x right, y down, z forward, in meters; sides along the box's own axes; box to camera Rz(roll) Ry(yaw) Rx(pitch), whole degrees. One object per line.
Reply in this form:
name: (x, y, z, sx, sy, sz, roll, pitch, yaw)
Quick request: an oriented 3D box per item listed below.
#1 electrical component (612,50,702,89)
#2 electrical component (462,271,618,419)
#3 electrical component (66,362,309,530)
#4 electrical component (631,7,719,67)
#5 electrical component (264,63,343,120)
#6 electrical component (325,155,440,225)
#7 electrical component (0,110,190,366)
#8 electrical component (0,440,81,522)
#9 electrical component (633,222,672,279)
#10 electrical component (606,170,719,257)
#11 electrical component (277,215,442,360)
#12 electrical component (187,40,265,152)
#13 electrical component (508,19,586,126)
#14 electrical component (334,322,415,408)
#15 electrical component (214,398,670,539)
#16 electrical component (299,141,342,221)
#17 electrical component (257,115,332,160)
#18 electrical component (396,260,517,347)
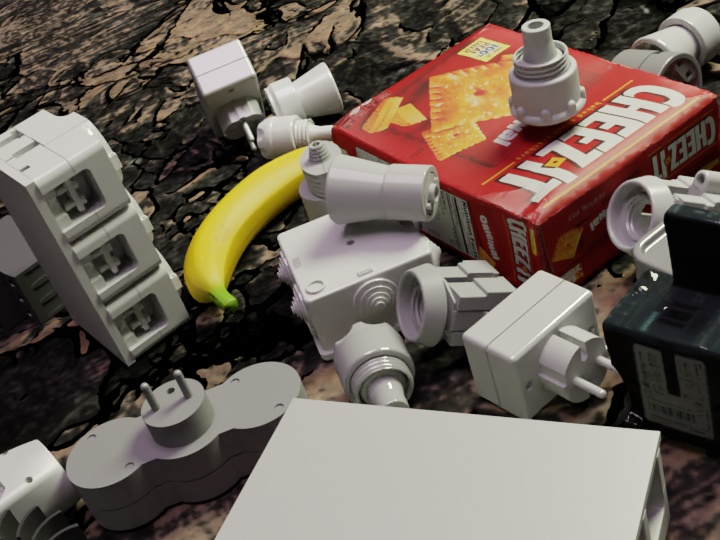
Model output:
electrical component: (0.205, -0.128, 0.759, 0.055, 0.055, 0.047, -38, 36, -24)
electrical component: (0.108, 0.047, 0.578, 0.066, 0.047, 0.077, -37, 39, -24)
electrical component: (-0.098, 0.086, 0.597, 0.138, 0.073, 0.052, -21, 36, -3)
electrical component: (0.236, -0.165, 0.800, 0.055, 0.045, 0.045, -36, 39, -23)
electrical component: (-0.047, -0.143, 0.902, 0.055, 0.045, 0.045, -23, 36, -5)
electrical component: (0.016, -0.049, 0.666, 0.065, 0.044, 0.044, 4, 42, 22)
electrical component: (-0.179, -0.024, 0.714, 0.062, 0.150, 0.089, -37, 39, -22)
electrical component: (-0.213, 0.130, 0.617, 0.077, 0.043, 0.079, -37, 40, -24)
electrical component: (0.196, 0.015, 0.568, 0.054, 0.059, 0.095, -35, 39, -21)
electrical component: (0.179, -0.029, 0.628, 0.055, 0.066, 0.048, 4, 27, -26)
electrical component: (0.000, 0.000, 0.687, 0.100, 0.048, 0.099, -22, 36, -4)
electrical component: (-0.104, -0.135, 0.901, 0.047, 0.083, 0.075, -24, 74, -7)
electrical component: (0.113, -0.124, 0.666, 0.048, 0.062, 0.048, -11, 37, 8)
electrical component: (0.011, 0.061, 0.607, 0.043, 0.043, 0.062, -21, 37, -3)
electrical component: (0.038, 0.125, 0.495, 0.186, 0.060, 0.105, 2, 41, 27)
electrical component: (-0.019, -0.052, 0.738, 0.043, 0.081, 0.043, -13, 36, 9)
electrical component: (-0.050, -0.108, 0.866, 0.061, 0.035, 0.035, -3, 38, 17)
electrical component: (0.054, 0.020, 0.625, 0.055, 0.048, 0.066, -1, 25, -21)
